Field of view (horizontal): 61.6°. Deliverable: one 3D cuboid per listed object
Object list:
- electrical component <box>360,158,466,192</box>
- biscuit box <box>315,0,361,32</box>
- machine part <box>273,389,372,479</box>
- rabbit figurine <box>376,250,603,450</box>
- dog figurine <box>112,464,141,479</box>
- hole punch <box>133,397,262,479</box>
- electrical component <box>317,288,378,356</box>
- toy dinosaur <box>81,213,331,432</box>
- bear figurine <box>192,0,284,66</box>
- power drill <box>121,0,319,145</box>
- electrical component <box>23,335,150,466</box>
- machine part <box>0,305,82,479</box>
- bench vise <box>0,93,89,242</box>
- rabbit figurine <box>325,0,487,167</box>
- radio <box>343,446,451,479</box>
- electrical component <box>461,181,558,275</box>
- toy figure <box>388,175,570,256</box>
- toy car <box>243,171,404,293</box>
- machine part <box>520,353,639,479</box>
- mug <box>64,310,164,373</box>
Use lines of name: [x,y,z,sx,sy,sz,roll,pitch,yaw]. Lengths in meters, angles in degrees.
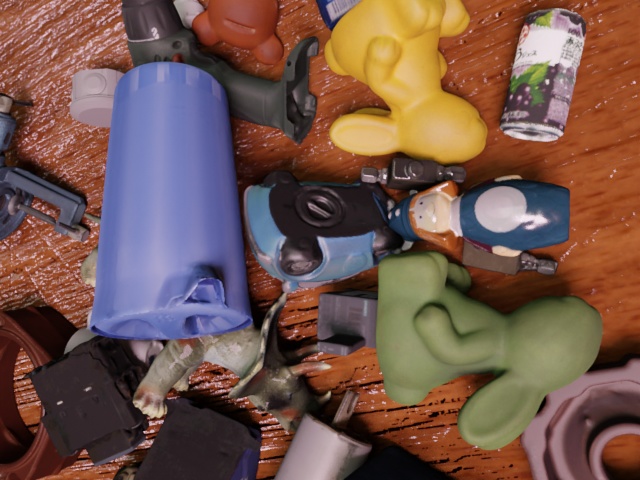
electrical component: [0.085,-0.061,0.505,0.094,0.063,0.021,6,87,3]
biscuit box: [0.092,-0.275,0.531,0.203,0.063,0.059,-24,79,23]
machine part: [-0.016,0.261,0.527,0.079,0.079,0.243,21,79,25]
rabbit figurine: [0.135,0.086,0.440,0.170,0.121,0.159,1,68,28]
dog figurine: [-0.275,0.365,0.678,0.173,0.121,0.190,8,72,32]
hole punch: [-0.130,0.256,0.616,0.142,0.092,0.116,12,64,28]
electrical component: [0.034,0.076,0.516,0.075,0.119,0.047,4,90,28]
toy dinosaur: [-0.148,0.051,0.611,0.192,0.131,0.405,-41,68,6]
bear figurine: [-0.069,-0.310,0.597,0.120,0.132,0.195,12,128,-7]
power drill: [-0.108,-0.185,0.569,0.207,0.086,0.231,8,129,10]
electrical component: [-0.254,0.182,0.610,0.115,0.058,0.134,-29,90,17]
machine part: [-0.405,0.209,0.739,0.202,0.087,0.201,33,102,24]
bench vise: [-0.422,-0.077,0.746,0.241,0.129,0.223,26,90,4]
rabbit figurine: [0.082,-0.140,0.508,0.162,0.122,0.173,-32,94,24]
radio: [0.123,0.278,0.459,0.230,0.131,0.073,26,100,24]
electrical component: [0.169,-0.012,0.498,0.102,0.045,0.078,6,119,28]
toy figure: [0.128,-0.022,0.456,0.155,0.057,0.064,0,52,27]
toy car: [-0.001,-0.002,0.540,0.102,0.162,0.109,113,146,-50]
machine part: [0.257,0.179,0.441,0.180,0.056,0.179,-2,86,25]
mug: [-0.251,0.138,0.675,0.107,0.081,0.109,-1,88,17]
